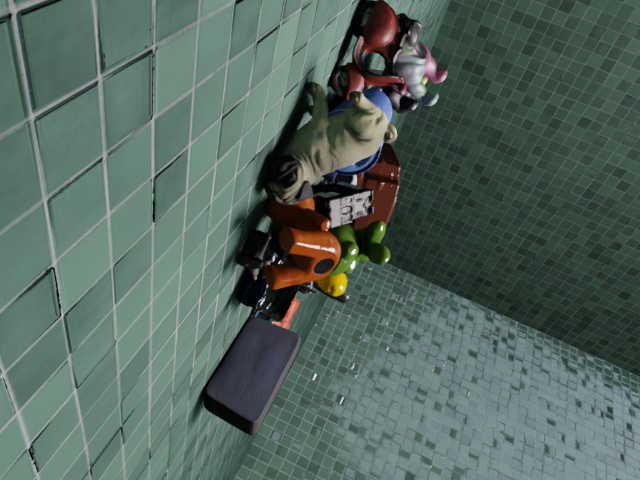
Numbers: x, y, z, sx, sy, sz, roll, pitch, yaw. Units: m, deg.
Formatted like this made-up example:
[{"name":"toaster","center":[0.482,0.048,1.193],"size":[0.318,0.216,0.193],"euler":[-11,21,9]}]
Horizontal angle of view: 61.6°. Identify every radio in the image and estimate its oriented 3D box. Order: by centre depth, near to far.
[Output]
[{"name":"radio","center":[-0.144,0.281,1.152],"size":[0.073,0.131,0.230],"euler":[108,9,-46]}]

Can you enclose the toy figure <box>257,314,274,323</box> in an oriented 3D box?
[{"name":"toy figure","center":[-0.113,0.164,1.290],"size":[0.064,0.058,0.154],"euler":[-65,174,5]}]

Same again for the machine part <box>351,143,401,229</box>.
[{"name":"machine part","center":[0.119,-0.122,1.275],"size":[0.202,0.087,0.200],"euler":[-95,-162,-57]}]

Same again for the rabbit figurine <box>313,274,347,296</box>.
[{"name":"rabbit figurine","center":[-0.011,0.077,1.299],"size":[0.162,0.173,0.121],"euler":[-48,158,-54]}]

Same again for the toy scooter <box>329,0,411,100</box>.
[{"name":"toy scooter","center":[0.108,-0.329,0.964],"size":[0.075,0.135,0.183],"euler":[-20,133,-78]}]

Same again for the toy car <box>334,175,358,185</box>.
[{"name":"toy car","center":[0.054,-0.153,1.217],"size":[0.073,0.056,0.202],"euler":[83,-1,-49]}]

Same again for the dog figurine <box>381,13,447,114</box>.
[{"name":"dog figurine","center":[0.166,-0.390,1.160],"size":[0.192,0.219,0.108],"euler":[-1,-126,53]}]

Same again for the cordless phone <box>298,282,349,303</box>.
[{"name":"cordless phone","center":[-0.003,0.111,1.429],"size":[0.089,0.184,0.146],"euler":[-58,171,-20]}]

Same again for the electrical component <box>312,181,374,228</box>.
[{"name":"electrical component","center":[0.019,-0.069,1.029],"size":[0.134,0.115,0.058],"euler":[-16,112,-29]}]

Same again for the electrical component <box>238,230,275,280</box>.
[{"name":"electrical component","center":[-0.106,0.026,0.923],"size":[0.078,0.045,0.102],"euler":[-64,173,2]}]

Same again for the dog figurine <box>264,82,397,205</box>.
[{"name":"dog figurine","center":[0.017,-0.127,0.847],"size":[0.121,0.173,0.190],"euler":[59,48,-69]}]

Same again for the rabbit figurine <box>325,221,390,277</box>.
[{"name":"rabbit figurine","center":[0.062,0.004,1.064],"size":[0.170,0.159,0.121],"euler":[-8,87,-51]}]

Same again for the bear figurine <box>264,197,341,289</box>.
[{"name":"bear figurine","center":[-0.048,-0.026,0.896],"size":[0.132,0.196,0.120],"euler":[-3,137,-35]}]

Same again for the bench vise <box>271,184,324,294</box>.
[{"name":"bench vise","center":[-0.012,-0.007,1.187],"size":[0.240,0.129,0.223],"euler":[14,92,-71]}]

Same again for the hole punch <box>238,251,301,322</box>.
[{"name":"hole punch","center":[-0.106,0.082,1.020],"size":[0.142,0.092,0.115],"euler":[-60,153,-11]}]
